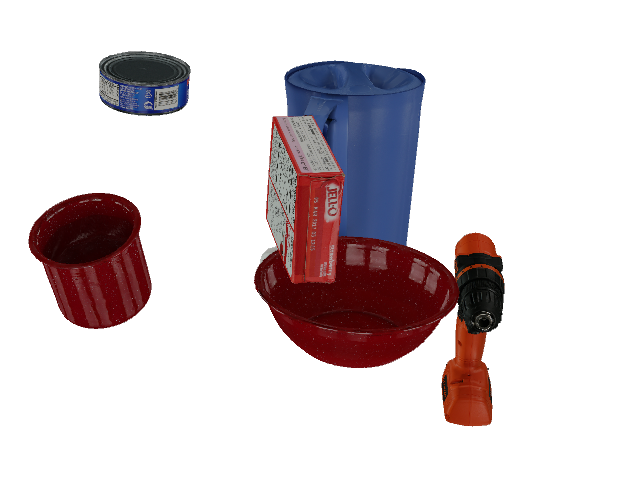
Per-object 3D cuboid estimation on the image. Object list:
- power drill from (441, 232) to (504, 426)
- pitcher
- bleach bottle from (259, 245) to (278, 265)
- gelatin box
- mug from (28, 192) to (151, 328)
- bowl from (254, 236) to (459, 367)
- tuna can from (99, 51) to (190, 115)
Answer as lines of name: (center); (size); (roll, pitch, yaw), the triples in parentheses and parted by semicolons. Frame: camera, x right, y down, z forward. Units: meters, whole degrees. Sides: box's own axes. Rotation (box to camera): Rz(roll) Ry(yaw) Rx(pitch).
power drill: (0.168, 0.105, 1.165); (0.057, 0.188, 0.184); (5, 25, 5)
pitcher: (0.026, -0.046, 1.042); (0.149, 0.243, 0.145); (-8, 24, -21)
bleach bottle: (0.024, -0.014, 1.344); (0.103, 0.068, 0.250); (11, 35, 22)
gelatin box: (-0.010, -0.026, 0.652); (0.030, 0.073, 0.089); (-3, 30, -14)
mug: (-0.195, 0.013, 0.908); (0.093, 0.081, 0.117); (-22, 44, -16)
bowl: (0.028, 0.054, 0.851); (0.162, 0.055, 0.162); (2, 26, -1)
tuna can: (-0.167, -0.149, 1.014); (0.086, 0.034, 0.086); (5, 29, -3)
